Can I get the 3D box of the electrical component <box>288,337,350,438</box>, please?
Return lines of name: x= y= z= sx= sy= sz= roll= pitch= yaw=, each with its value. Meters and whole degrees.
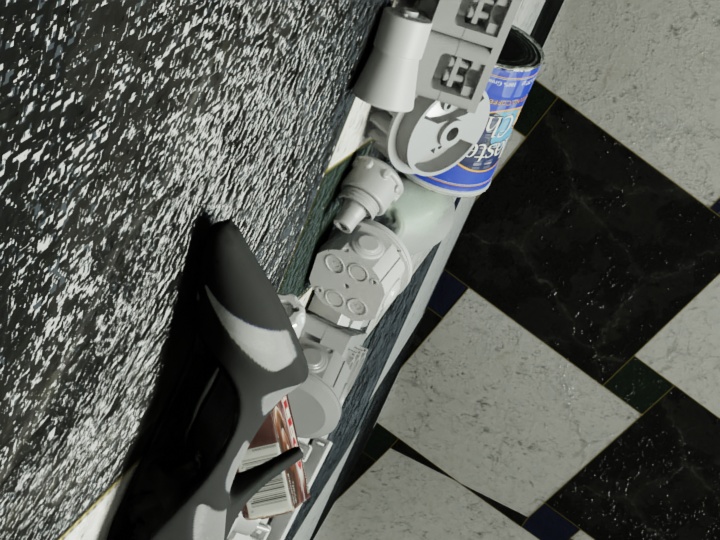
electrical component: x=-0.050 y=0.100 z=0.911 sx=0.051 sy=0.080 sz=0.080 roll=-65 pitch=176 yaw=-46

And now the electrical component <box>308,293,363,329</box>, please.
electrical component: x=-0.014 y=0.021 z=1.016 sx=0.066 sy=0.048 sz=0.055 roll=18 pitch=96 yaw=-60

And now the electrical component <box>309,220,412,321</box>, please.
electrical component: x=0.000 y=0.000 z=0.923 sx=0.051 sy=0.080 sz=0.080 roll=-50 pitch=165 yaw=-44

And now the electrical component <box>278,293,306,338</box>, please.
electrical component: x=-0.061 y=0.043 z=0.805 sx=0.035 sy=0.035 sz=0.061 roll=-60 pitch=175 yaw=-31

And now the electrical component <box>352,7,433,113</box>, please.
electrical component: x=0.024 y=-0.146 z=0.734 sx=0.044 sy=0.044 sz=0.065 roll=-50 pitch=159 yaw=-65

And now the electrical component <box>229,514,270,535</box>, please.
electrical component: x=-0.101 y=0.184 z=0.841 sx=0.077 sy=0.079 sz=0.043 roll=-65 pitch=-157 yaw=2

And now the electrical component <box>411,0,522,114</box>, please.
electrical component: x=0.077 y=-0.203 z=0.762 sx=0.089 sy=0.062 sz=0.150 roll=-85 pitch=-167 yaw=-54

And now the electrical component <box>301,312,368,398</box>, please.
electrical component: x=-0.039 y=0.093 z=1.041 sx=0.089 sy=0.062 sz=0.150 roll=-64 pitch=173 yaw=1

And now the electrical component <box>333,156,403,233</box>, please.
electrical component: x=0.002 y=-0.058 z=0.875 sx=0.062 sy=0.048 sz=0.048 roll=-55 pitch=170 yaw=-20

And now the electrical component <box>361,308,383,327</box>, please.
electrical component: x=0.006 y=0.008 z=1.112 sx=0.073 sy=0.052 sz=0.138 roll=-66 pitch=173 yaw=11

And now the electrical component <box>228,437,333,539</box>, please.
electrical component: x=-0.090 y=0.195 z=0.986 sx=0.121 sy=0.079 sz=0.063 roll=-62 pitch=144 yaw=-17
